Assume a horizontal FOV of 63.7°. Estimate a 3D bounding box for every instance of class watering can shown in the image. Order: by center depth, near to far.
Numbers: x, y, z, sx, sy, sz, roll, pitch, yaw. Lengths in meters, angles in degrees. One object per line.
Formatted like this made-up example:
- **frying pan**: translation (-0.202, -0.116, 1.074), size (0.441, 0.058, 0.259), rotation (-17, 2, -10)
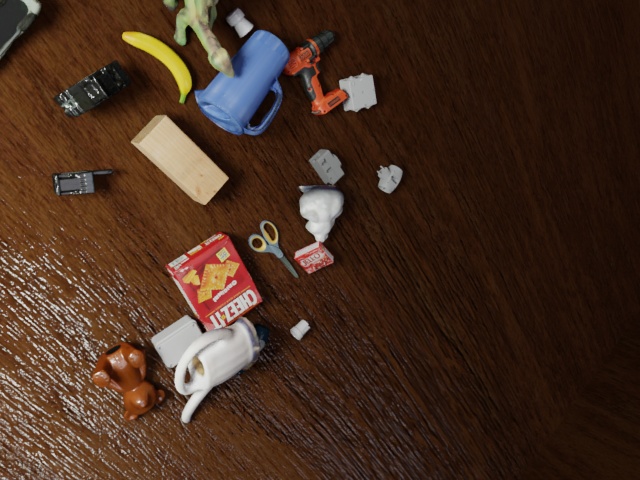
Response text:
- **watering can**: translation (-0.264, 0.321, 1.297), size (0.227, 0.105, 0.339), rotation (-26, 147, -35)

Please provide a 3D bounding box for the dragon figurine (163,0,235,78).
- **dragon figurine**: translation (-0.260, -0.551, 1.102), size (0.123, 0.245, 0.404), rotation (-21, 112, -22)

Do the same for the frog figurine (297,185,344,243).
- **frog figurine**: translation (0.004, -0.072, 1.428), size (0.138, 0.122, 0.159), rotation (-2, 90, -52)
